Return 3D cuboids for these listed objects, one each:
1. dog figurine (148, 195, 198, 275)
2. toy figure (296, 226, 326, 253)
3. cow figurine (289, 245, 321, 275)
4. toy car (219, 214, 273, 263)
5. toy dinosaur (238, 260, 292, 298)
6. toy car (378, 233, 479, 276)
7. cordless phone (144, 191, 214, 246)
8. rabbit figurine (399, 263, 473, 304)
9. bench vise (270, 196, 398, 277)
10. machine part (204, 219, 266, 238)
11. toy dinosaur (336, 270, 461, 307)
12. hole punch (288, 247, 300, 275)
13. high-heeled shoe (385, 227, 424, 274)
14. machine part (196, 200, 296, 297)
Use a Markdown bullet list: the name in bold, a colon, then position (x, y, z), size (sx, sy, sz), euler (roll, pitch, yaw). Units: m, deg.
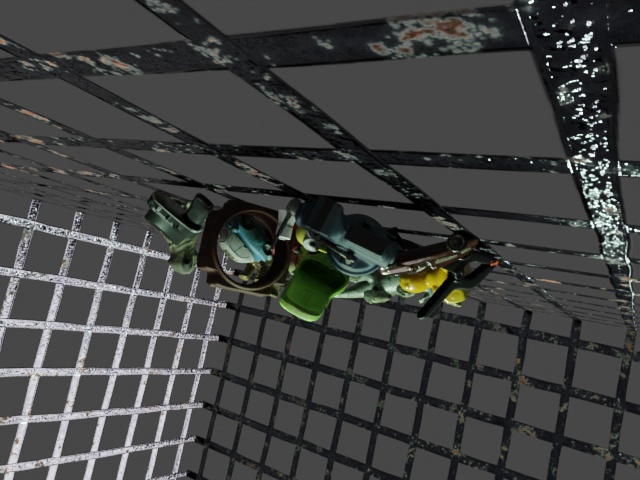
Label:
- **dog figurine**: position (-0.395, -0.015, 1.425), size (0.173, 0.190, 0.121), euler (11, 174, 24)
- **toy figure**: position (0.034, -0.001, 1.211), size (0.180, 0.082, 0.089), euler (12, 176, -20)
- **cow figurine**: position (-0.027, 0.059, 1.323), size (0.127, 0.085, 0.195), euler (8, 177, -22)
- **toy car**: position (-0.195, 0.001, 1.328), size (0.161, 0.103, 0.109), euler (57, 160, -17)
- **toy dinosaur**: position (-0.148, 0.080, 1.722), size (0.105, 0.198, 0.471), euler (20, 165, 12)
- **toy car**: position (0.210, 0.034, 1.054), size (0.202, 0.053, 0.089), euler (-14, 158, 18)
- **cordless phone**: position (-0.331, -0.080, 1.275), size (0.146, 0.089, 0.184), euler (42, 144, -7)
- **rabbit figurine**: position (0.287, 0.086, 1.347), size (0.173, 0.121, 0.162), euler (-12, -173, 24)
- **bench vise**: position (0.036, -0.002, 1.034), size (0.224, 0.129, 0.240), euler (15, 170, 4)
- **machine part**: position (-0.193, -0.028, 1.433), size (0.243, 0.079, 0.079), euler (13, 174, -15)
- **toy dinosaur**: position (0.214, 0.134, 1.597), size (0.405, 0.131, 0.192), euler (-5, 164, 28)
- **hole punch**: position (-0.080, 0.021, 1.527), size (0.116, 0.092, 0.142), euler (40, -138, 19)
- **high-heeled shoe**: position (0.199, 0.010, 1.180), size (0.249, 0.086, 0.145), euler (-5, 153, -36)
- **machine part**: position (-0.166, 0.020, 1.225), size (0.201, 0.201, 0.087), euler (16, 170, -28)
